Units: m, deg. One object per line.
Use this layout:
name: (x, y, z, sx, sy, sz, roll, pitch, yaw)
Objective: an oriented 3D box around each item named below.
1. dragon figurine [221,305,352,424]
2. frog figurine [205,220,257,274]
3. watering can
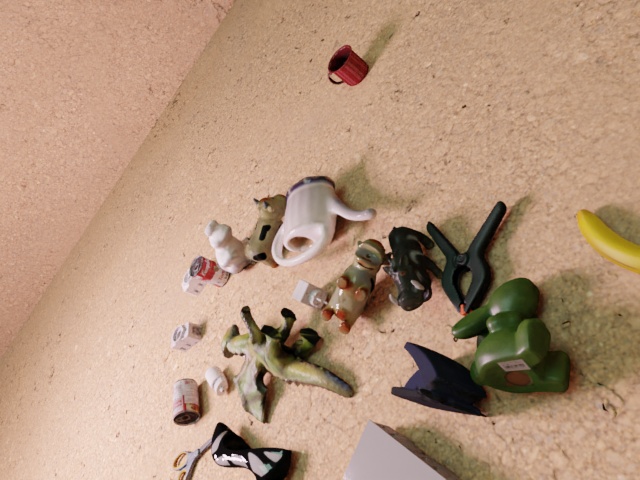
dragon figurine: (-0.106, 0.299, 1.163, 0.416, 0.122, 0.239, 38, 115, 41)
frog figurine: (-0.272, 0.022, 1.478, 0.121, 0.158, 0.141, -40, 41, 29)
watering can: (0.004, -0.063, 1.250, 0.343, 0.103, 0.230, -29, 46, 36)
